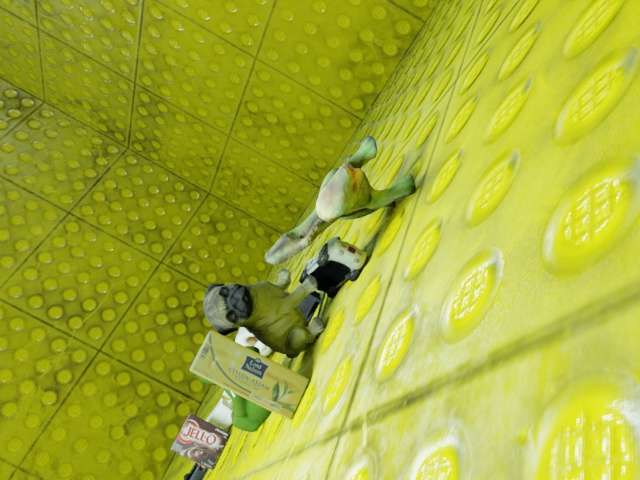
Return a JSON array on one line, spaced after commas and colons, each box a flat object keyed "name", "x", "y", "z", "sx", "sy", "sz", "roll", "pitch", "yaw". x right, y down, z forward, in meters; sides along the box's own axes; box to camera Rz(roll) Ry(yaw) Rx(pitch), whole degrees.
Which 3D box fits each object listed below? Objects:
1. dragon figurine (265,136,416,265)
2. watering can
[{"name": "dragon figurine", "x": 0.003, "y": -0.042, "z": 0.837, "sx": 0.245, "sy": 0.122, "sz": 0.405, "roll": -35, "pitch": -3, "yaw": -23}, {"name": "watering can", "x": -0.172, "y": 0.253, "z": 1.378, "sx": 0.341, "sy": 0.103, "sz": 0.229, "roll": -47, "pitch": 13, "yaw": 48}]
